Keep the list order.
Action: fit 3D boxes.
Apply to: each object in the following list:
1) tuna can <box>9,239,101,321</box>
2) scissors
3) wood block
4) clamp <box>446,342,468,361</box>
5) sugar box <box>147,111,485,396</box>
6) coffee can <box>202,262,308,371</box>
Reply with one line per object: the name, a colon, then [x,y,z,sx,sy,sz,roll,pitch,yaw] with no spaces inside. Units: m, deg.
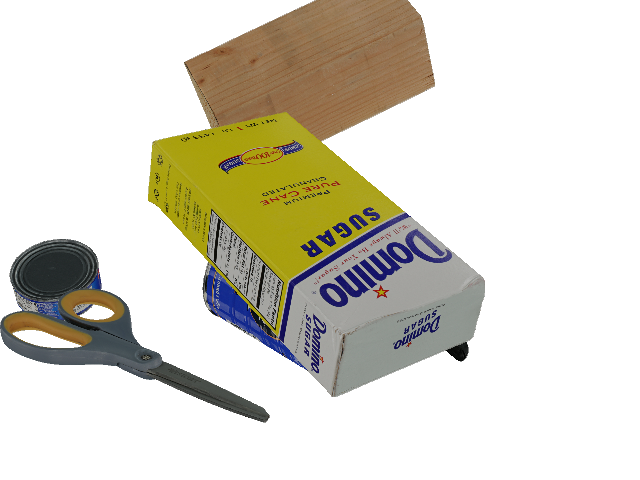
tuna can: [-0.260,0.040,1.054,0.086,0.034,0.086,0,43,0]
scissors: [-0.115,0.071,0.716,0.202,0.016,0.096,12,28,13]
wood block: [-0.008,-0.155,0.998,0.206,0.090,0.091,-26,-40,-6]
clamp: [0.099,0.076,1.184,0.120,0.171,0.039,5,-43,-5]
sugar box: [-0.007,-0.002,0.554,0.093,0.048,0.176,-18,42,-33]
coffee can: [-0.014,0.049,0.896,0.140,0.103,0.102,28,15,31]
